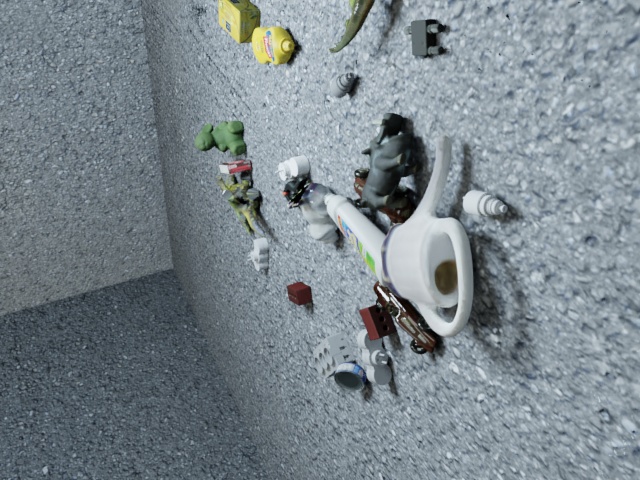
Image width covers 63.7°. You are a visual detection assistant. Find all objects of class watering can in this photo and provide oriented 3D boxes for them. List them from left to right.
[{"bbox_3d":[0.197,-0.002,0.942,0.223,0.104,0.348,172,93,-68],"label":"watering can"}]

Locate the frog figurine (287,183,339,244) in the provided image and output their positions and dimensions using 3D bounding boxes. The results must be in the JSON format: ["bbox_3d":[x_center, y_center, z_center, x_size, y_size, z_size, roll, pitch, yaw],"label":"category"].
[{"bbox_3d":[0.004,-0.067,1.341,0.158,0.125,0.136,42,150,-15],"label":"frog figurine"}]

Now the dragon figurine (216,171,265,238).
[{"bbox_3d":[-0.275,-0.111,1.908,0.237,0.122,0.418,82,163,-59],"label":"dragon figurine"}]
